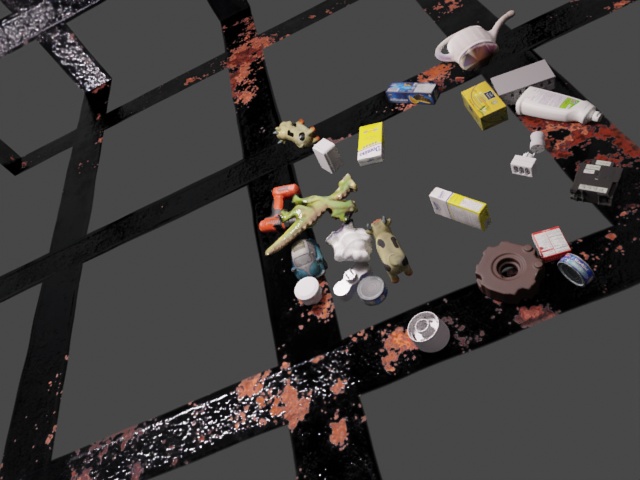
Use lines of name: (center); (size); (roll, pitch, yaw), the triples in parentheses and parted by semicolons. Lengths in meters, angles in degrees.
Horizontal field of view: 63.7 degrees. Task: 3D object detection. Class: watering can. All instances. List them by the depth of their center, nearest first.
watering can: (0.623, -0.773, 1.995); (0.346, 0.230, 0.102); (-23, -43, 10)

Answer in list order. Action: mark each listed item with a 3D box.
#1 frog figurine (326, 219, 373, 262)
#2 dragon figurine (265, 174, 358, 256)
frog figurine: (0.110, 0.027, 1.585); (0.138, 0.120, 0.162); (-23, 42, -26)
dragon figurine: (0.005, -0.084, 1.673); (0.241, 0.120, 0.419); (-9, 34, 35)
